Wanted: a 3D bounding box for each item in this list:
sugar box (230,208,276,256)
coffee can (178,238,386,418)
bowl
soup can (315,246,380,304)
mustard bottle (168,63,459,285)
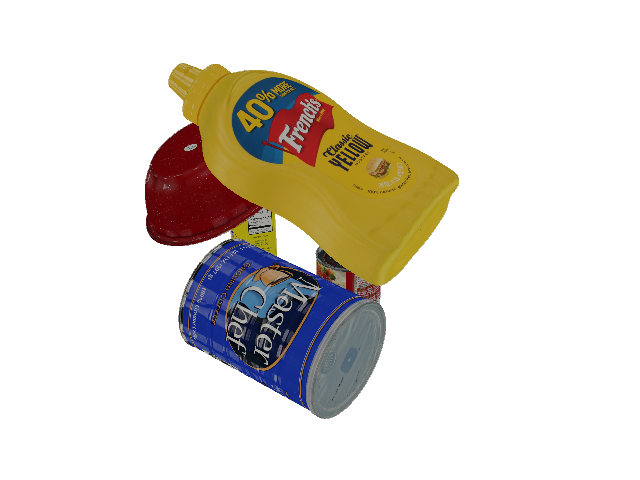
[{"bbox_3d":[-0.087,-0.049,1.319,0.048,0.176,0.093,-12,26,-15],"label":"sugar box"},{"bbox_3d":[-0.031,0.071,0.883,0.140,0.103,0.102,25,12,28],"label":"coffee can"},{"bbox_3d":[-0.107,-0.069,1.001,0.162,0.055,0.162,-22,34,15],"label":"bowl"},{"bbox_3d":[0.030,0.057,1.106,0.068,0.102,0.068,0,28,0],"label":"soup can"},{"bbox_3d":[-0.015,-0.056,0.667,0.192,0.058,0.096,33,50,12],"label":"mustard bottle"}]
